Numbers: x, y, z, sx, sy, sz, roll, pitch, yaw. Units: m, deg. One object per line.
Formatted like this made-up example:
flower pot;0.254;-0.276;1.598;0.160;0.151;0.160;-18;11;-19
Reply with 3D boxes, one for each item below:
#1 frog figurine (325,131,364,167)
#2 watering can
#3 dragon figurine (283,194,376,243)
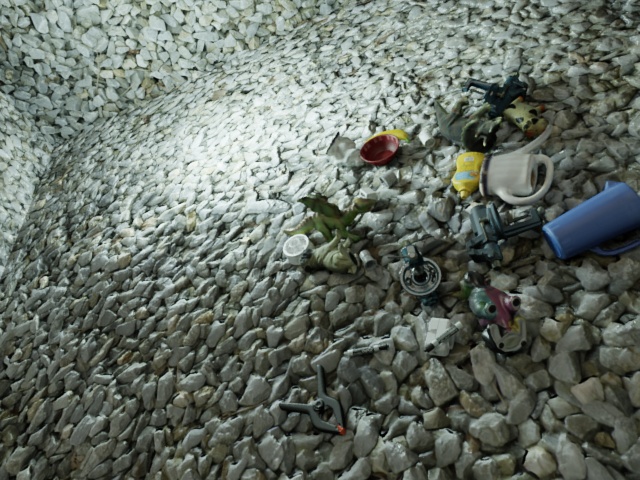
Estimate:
frog figurine;0.111;-0.347;2.091;0.160;0.120;0.140;31;54;6
watering can;0.639;-0.242;1.667;0.224;0.102;0.355;1;51;31
dragon figurine;0.005;-0.090;1.786;0.409;0.238;0.125;-4;53;24
